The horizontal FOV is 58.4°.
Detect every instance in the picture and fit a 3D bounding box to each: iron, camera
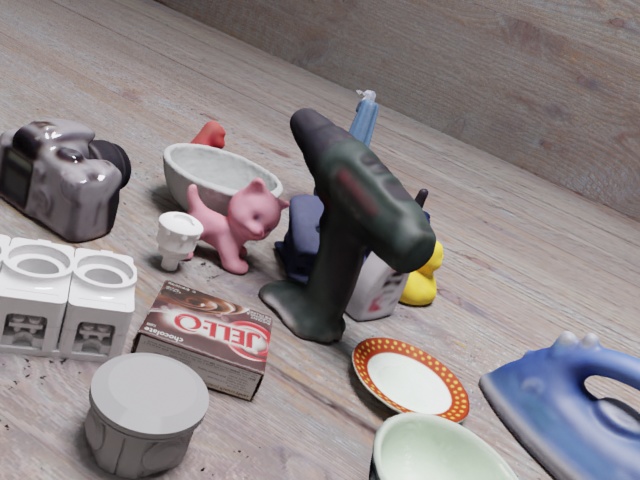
[{"bbox_3d":[0.287,0.170,0.560,0.119,0.141,0.257,-3,33,-47],"label":"iron"},{"bbox_3d":[-0.274,-0.082,0.662,0.143,0.101,0.137,30,23,19],"label":"camera"}]

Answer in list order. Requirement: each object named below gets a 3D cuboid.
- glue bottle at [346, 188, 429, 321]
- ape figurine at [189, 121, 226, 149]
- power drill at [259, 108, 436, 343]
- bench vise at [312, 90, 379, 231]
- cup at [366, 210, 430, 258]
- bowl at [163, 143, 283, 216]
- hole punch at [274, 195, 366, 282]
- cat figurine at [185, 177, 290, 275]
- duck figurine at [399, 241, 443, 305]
[{"bbox_3d":[0.088,0.016,0.683,0.037,0.173,0.078,37,26,33],"label":"glue bottle"},{"bbox_3d":[-0.177,-0.143,0.909,0.076,0.092,0.077,17,22,-12],"label":"ape figurine"},{"bbox_3d":[0.011,-0.008,0.619,0.076,0.208,0.228,-2,32,-46],"label":"power drill"},{"bbox_3d":[0.056,-0.113,0.889,0.122,0.220,0.207,10,25,-27],"label":"bench vise"},{"bbox_3d":[0.115,-0.007,0.867,0.118,0.095,0.091,-2,32,-46],"label":"cup"},{"bbox_3d":[-0.141,-0.067,0.789,0.167,0.075,0.167,19,22,-8],"label":"bowl"},{"bbox_3d":[0.007,0.003,0.747,0.109,0.091,0.101,12,24,-25],"label":"hole punch"},{"bbox_3d":[-0.102,-0.028,0.679,0.128,0.118,0.067,15,23,-17],"label":"cat figurine"},{"bbox_3d":[0.137,0.038,0.797,0.077,0.086,0.105,35,25,29],"label":"duck figurine"}]
